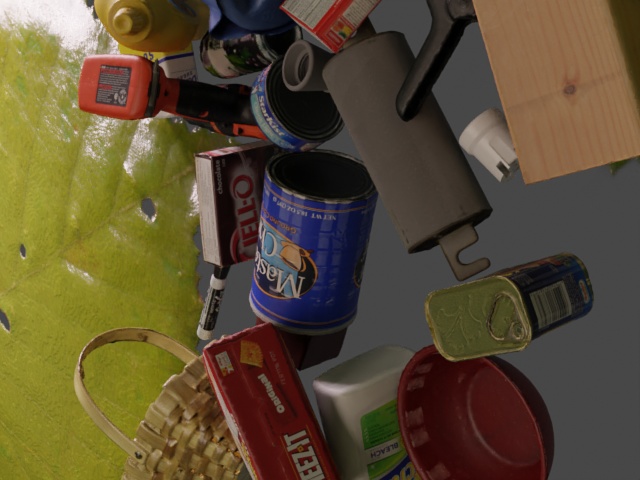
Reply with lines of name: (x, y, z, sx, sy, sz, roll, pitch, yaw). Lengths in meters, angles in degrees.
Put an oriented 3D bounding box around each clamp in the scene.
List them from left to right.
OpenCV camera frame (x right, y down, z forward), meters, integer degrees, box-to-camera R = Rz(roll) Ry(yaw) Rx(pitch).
clamp: (0.105, -0.166, 0.796, 0.120, 0.039, 0.171, -7, 88, 24)

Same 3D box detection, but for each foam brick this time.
foam brick: (-0.018, 0.082, 1.056, 0.078, 0.052, 0.051, 43, 133, 34)

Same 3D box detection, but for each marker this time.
marker: (-0.119, 0.064, 1.201, 0.020, 0.020, 0.121, 45, 134, 31)

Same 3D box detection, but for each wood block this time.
wood block: (0.162, -0.150, 0.701, 0.091, 0.090, 0.206, -15, 92, 38)

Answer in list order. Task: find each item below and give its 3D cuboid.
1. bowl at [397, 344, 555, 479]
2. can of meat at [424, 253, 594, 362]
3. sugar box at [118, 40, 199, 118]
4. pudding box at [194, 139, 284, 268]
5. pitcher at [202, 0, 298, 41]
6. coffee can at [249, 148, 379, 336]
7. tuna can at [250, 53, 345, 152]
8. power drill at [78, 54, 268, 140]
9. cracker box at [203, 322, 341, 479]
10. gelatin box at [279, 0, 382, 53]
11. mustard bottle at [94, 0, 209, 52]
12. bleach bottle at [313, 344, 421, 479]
bowl: (0.139, 0.155, 0.888, 0.162, 0.055, 0.162, 23, 121, 45)
can of meat: (0.146, 0.050, 0.816, 0.102, 0.083, 0.057, -20, 88, 53)
sugar box: (-0.180, -0.220, 1.147, 0.094, 0.048, 0.176, 6, 107, 50)
pudding box: (-0.074, -0.037, 1.050, 0.039, 0.089, 0.113, 12, 112, 49)
pitcher: (-0.096, -0.297, 0.961, 0.243, 0.149, 0.145, 39, 147, 40)
coffee can: (-0.006, 0.001, 0.970, 0.103, 0.102, 0.140, 35, 128, 38)
tuna can: (-0.019, -0.122, 0.952, 0.034, 0.085, 0.086, -27, 83, 54)
power drill: (-0.128, -0.133, 1.005, 0.185, 0.187, 0.057, 11, 95, 47)
cracker box: (-0.048, 0.167, 0.995, 0.214, 0.072, 0.164, 129, 118, -79)
gelatin box: (0.013, -0.199, 0.873, 0.073, 0.030, 0.089, -49, 32, 5)
mustard bottle: (-0.159, -0.214, 1.000, 0.096, 0.191, 0.058, 30, 108, -4)
bleach bottle: (0.069, 0.231, 0.985, 0.068, 0.102, 0.251, 13, 121, 59)
